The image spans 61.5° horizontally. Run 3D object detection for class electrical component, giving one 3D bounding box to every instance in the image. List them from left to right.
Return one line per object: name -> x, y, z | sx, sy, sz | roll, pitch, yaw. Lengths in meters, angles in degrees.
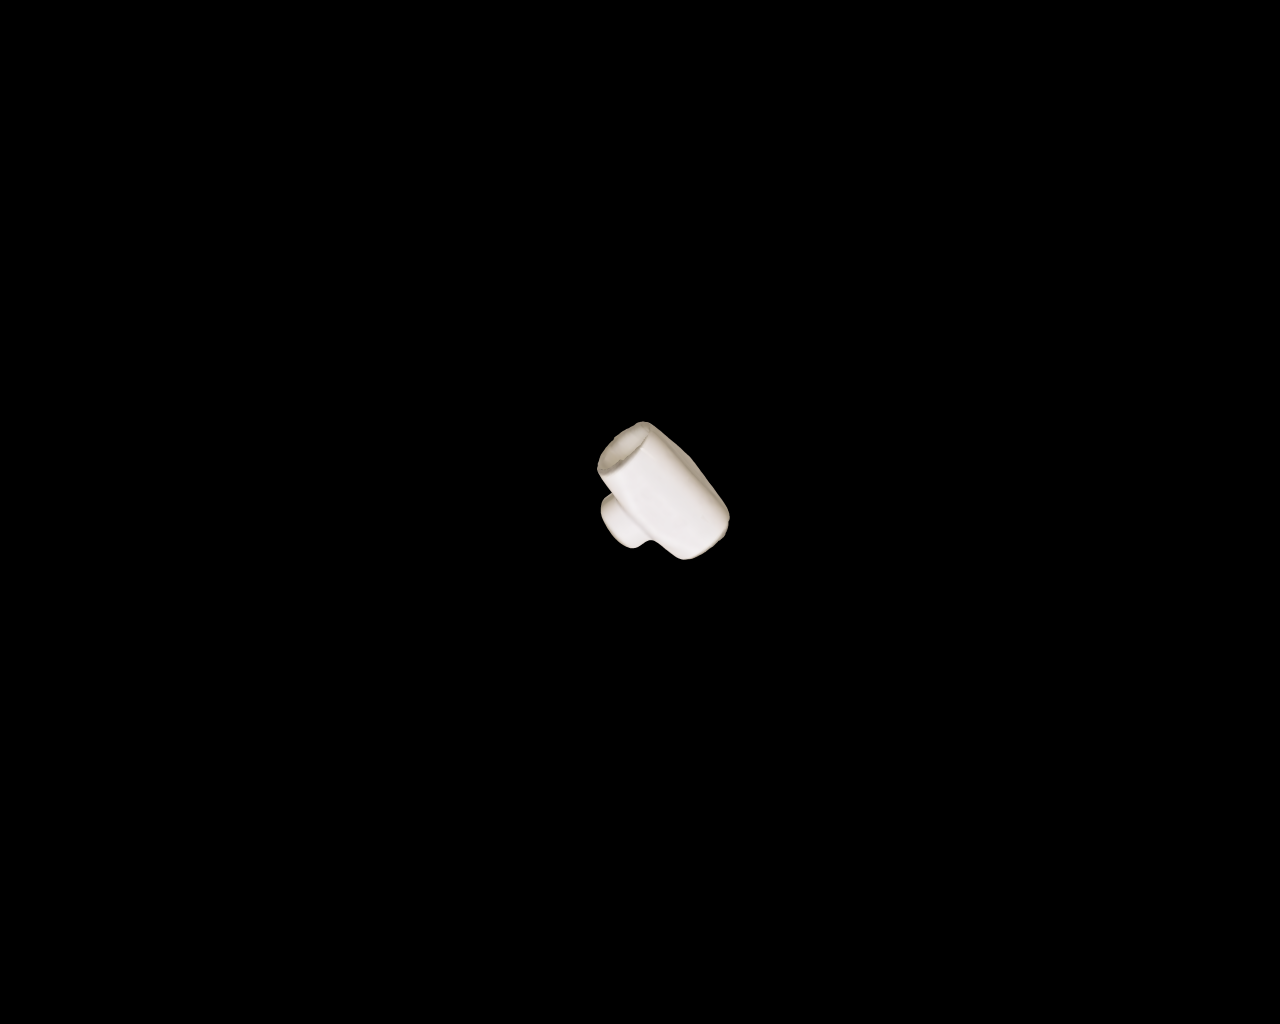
electrical component -> 0.001, -0.003, 0.650 | 0.079, 0.077, 0.044 | -36, 24, 18
